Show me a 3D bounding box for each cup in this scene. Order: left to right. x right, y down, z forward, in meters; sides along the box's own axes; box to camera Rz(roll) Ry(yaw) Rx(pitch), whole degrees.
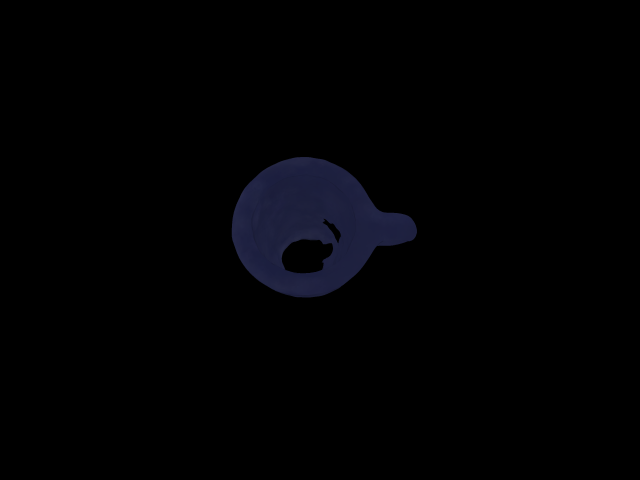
[{"bbox_3d":[0.004,0.001,0.400,0.117,0.095,0.092,0,73,0],"label":"cup"}]
